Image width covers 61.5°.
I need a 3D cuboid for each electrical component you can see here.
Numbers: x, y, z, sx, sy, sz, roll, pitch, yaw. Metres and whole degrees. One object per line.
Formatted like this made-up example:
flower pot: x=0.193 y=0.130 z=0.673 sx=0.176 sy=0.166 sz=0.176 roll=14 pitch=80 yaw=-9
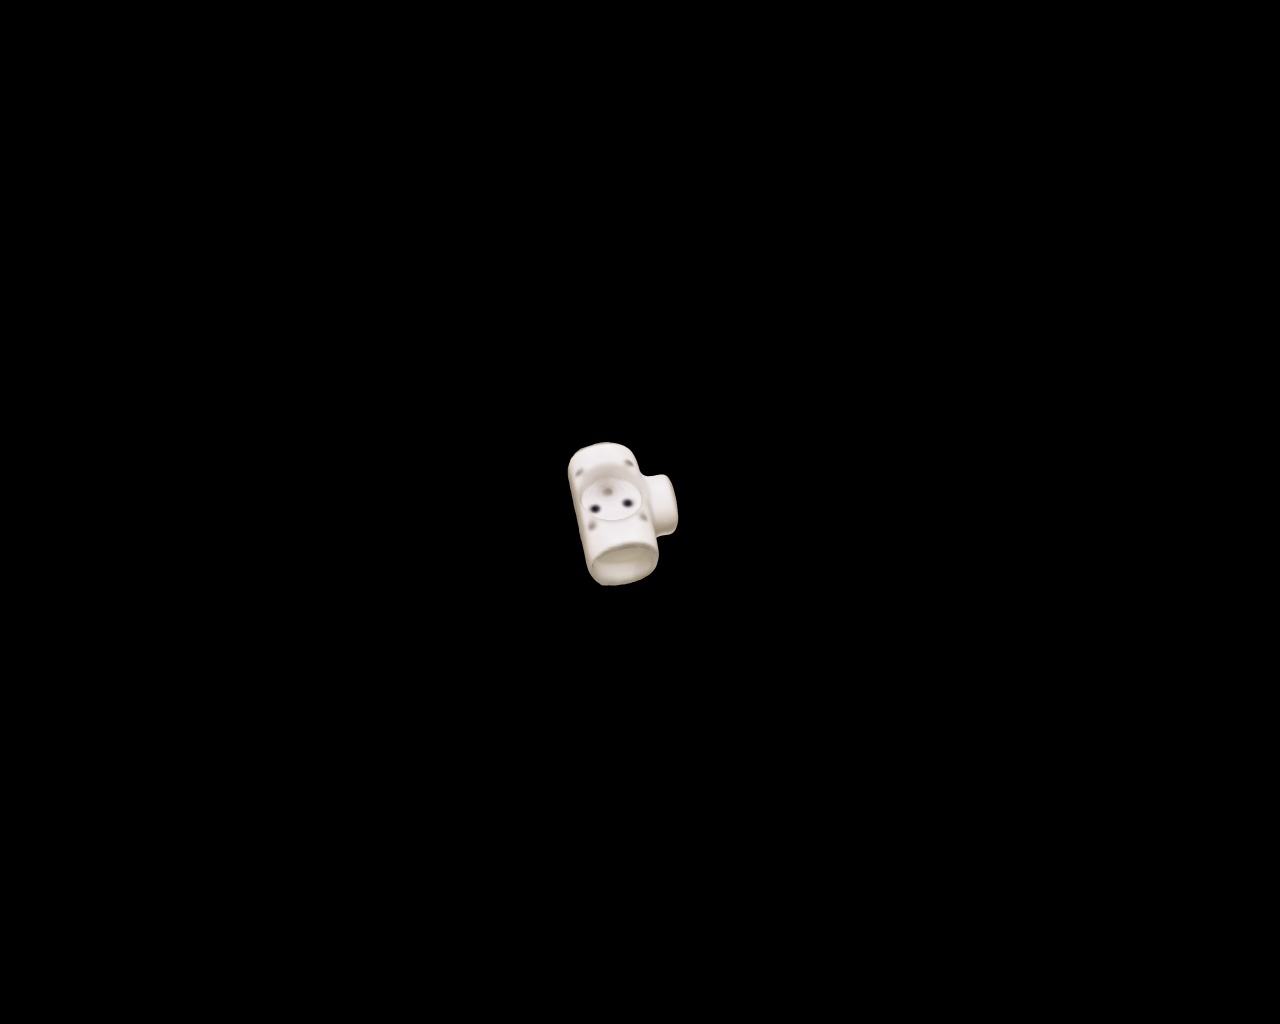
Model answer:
electrical component: x=0.001 y=-0.003 z=0.650 sx=0.079 sy=0.077 sz=0.044 roll=-9 pitch=-36 yaw=-7
